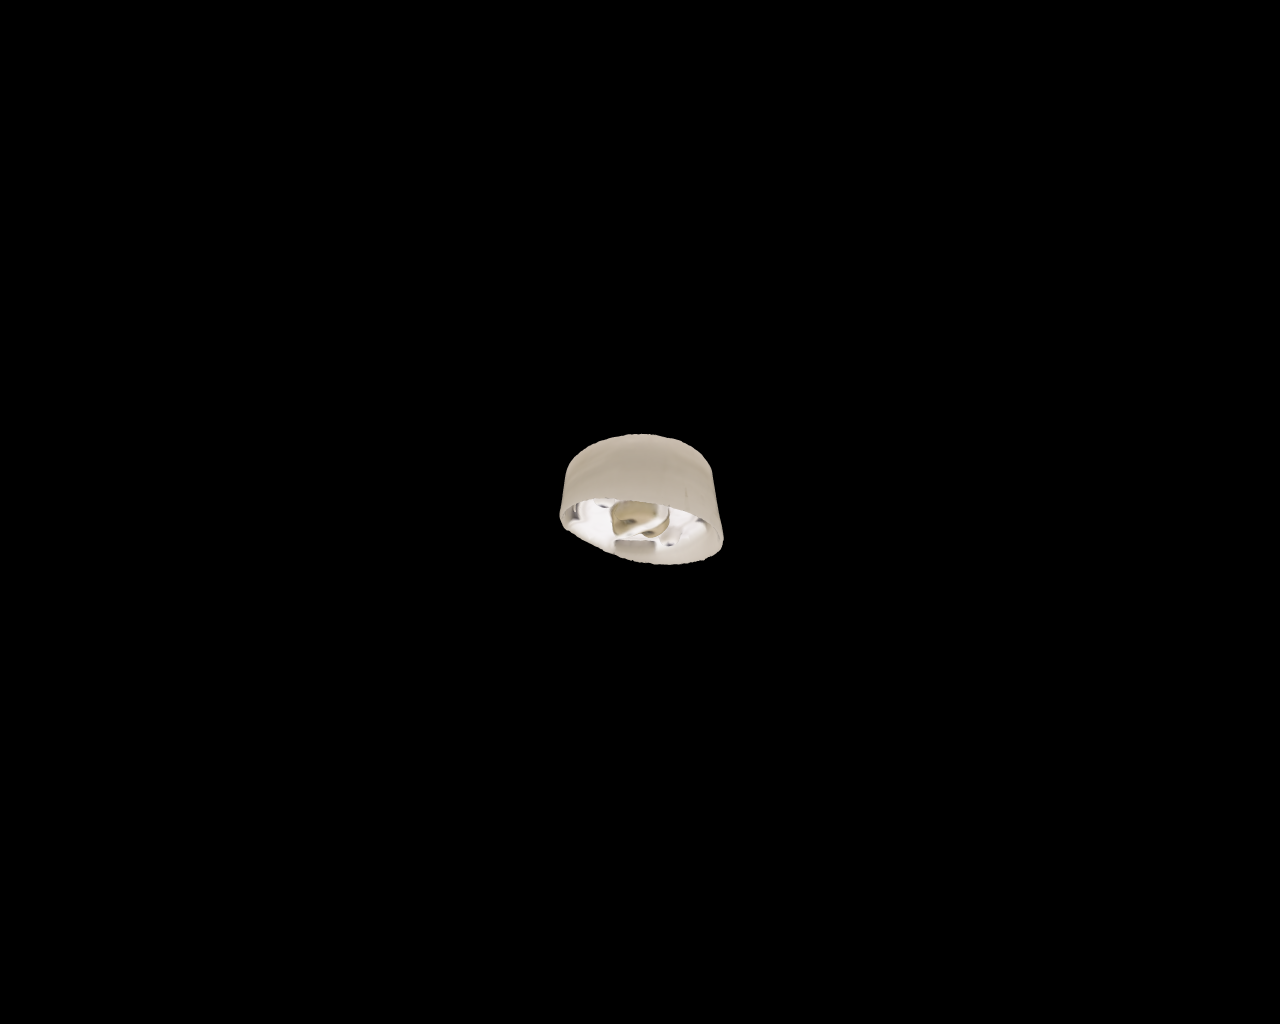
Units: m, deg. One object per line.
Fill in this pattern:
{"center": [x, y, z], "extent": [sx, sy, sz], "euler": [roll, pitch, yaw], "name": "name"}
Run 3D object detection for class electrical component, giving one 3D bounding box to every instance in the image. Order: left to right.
{"center": [0.001, -0.003, 0.650], "extent": [0.099, 0.064, 0.099], "euler": [0, -32, 0], "name": "electrical component"}
